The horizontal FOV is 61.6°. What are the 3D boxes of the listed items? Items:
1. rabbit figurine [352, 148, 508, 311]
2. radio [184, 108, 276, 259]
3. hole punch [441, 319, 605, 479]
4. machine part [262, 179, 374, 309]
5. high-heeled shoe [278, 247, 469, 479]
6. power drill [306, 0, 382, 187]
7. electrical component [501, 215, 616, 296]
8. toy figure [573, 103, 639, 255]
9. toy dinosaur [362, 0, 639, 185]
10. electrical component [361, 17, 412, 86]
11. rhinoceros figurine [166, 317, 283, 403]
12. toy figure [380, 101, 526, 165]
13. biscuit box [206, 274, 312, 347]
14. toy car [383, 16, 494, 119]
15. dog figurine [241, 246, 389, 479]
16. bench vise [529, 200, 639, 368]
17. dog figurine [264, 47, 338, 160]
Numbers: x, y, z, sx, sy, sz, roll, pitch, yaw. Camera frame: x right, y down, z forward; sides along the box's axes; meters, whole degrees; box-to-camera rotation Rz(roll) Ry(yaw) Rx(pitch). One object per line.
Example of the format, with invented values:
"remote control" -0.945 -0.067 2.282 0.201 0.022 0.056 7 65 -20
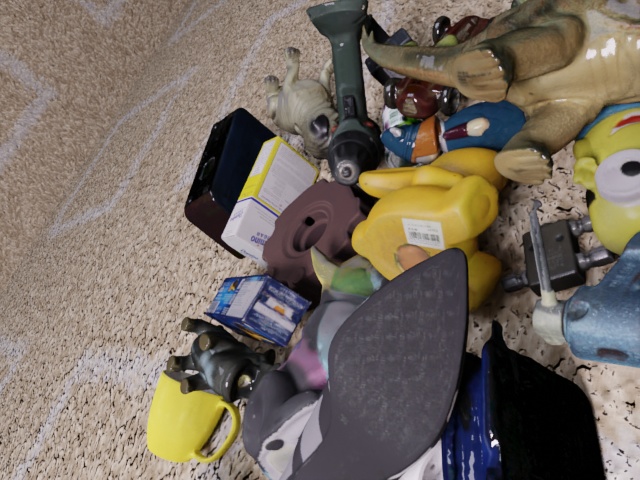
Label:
"rabbit figurine" 0.119 -0.029 0.530 0.163 0.121 0.173 2 40 44
"radio" -0.129 -0.098 0.871 0.073 0.131 0.230 -25 41 33
"hole punch" 0.118 0.140 0.361 0.092 0.115 0.142 -30 38 44
"machine part" -0.001 -0.002 0.692 0.179 0.056 0.179 -32 37 27
"high-heeled shoe" 0.038 0.123 0.388 0.086 0.145 0.248 34 88 16
"power drill" 0.038 -0.175 0.651 0.086 0.207 0.232 -11 9 12
"electrical component" 0.199 0.013 0.460 0.094 0.021 0.063 -26 40 36
"toy figure" 0.248 -0.067 0.426 0.082 0.089 0.180 -22 35 32
"toy dinosaur" 0.187 -0.137 0.397 0.472 0.104 0.198 16 52 38
"electrical component" 0.102 -0.255 0.749 0.075 0.119 0.048 -37 35 18
"rhinoceros figurine" -0.103 0.150 0.622 0.190 0.112 0.073 14 82 53
"toy figure" 0.143 -0.114 0.586 0.155 0.064 0.058 -10 66 21
"biscuit box" -0.084 0.084 0.661 0.059 0.063 0.203 -61 17 -16
"toy car" 0.157 -0.225 0.669 0.089 0.053 0.202 17 60 36
"dog figurine" 0.008 0.102 0.529 0.191 0.108 0.219 -29 33 9
"bench vise" 0.203 0.088 0.276 0.224 0.128 0.240 12 48 35
"dog figurine" -0.026 -0.189 0.877 0.172 0.121 0.190 117 149 -58
